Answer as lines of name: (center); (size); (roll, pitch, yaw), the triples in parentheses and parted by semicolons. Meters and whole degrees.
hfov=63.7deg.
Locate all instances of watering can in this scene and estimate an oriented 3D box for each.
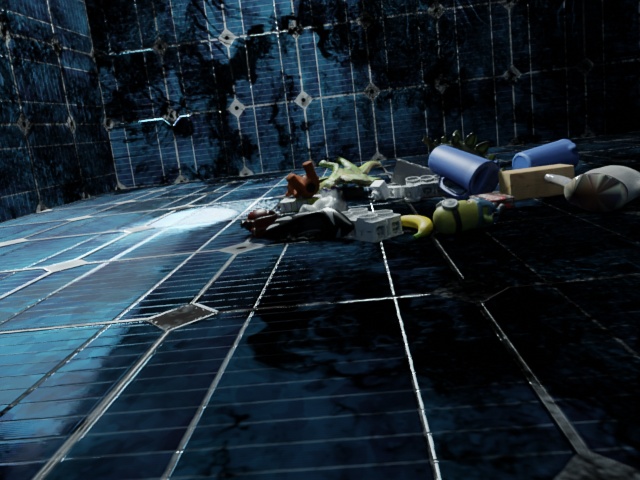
watering can: (0.740, -0.146, 1.403); (0.226, 0.103, 0.348); (-17, 16, -37)

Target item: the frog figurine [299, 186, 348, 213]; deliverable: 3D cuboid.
frog figurine: (0.005, -0.079, 1.574); (0.138, 0.120, 0.161); (18, 62, 47)

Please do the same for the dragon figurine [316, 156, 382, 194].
dragon figurine: (0.147, -0.254, 2.078); (0.413, 0.120, 0.246); (-17, 31, -28)
